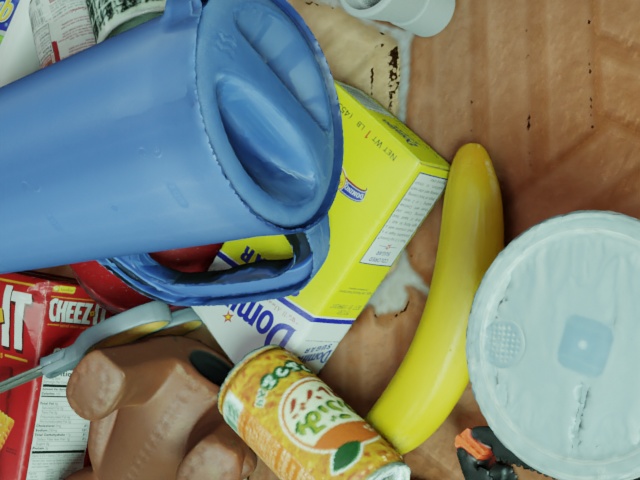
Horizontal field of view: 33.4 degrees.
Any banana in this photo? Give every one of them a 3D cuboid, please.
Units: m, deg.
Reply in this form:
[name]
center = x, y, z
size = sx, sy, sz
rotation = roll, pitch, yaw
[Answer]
[banana]
center = 0.062, 0.046, 0.587
size = 0.070, 0.037, 0.198
rotation = 34, 105, 37

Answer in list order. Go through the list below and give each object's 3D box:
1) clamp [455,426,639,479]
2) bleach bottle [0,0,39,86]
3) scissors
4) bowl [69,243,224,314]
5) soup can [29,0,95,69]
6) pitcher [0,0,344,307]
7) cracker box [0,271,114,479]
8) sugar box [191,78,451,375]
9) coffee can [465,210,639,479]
[clamp]
center = 0.139, 0.166, 0.503
size = 0.210, 0.036, 0.165
rotation = 33, 106, 41
[bleach bottle]
center = -0.241, -0.201, 0.865
size = 0.103, 0.068, 0.251
rotation = 28, 100, 38
[scissors]
center = -0.157, 0.079, 0.719
size = 0.202, 0.096, 0.016
rotation = -27, 75, 38
[bowl]
center = -0.127, -0.029, 0.724
size = 0.162, 0.055, 0.162
rotation = -6, 76, 26
[soup can]
center = -0.175, -0.136, 0.794
size = 0.069, 0.068, 0.102
rotation = -33, 63, 32
[pitcher]
center = -0.113, -0.040, 0.614
size = 0.243, 0.144, 0.149
rotation = -12, 70, 32
[cracker box]
center = -0.247, 0.128, 0.814
size = 0.164, 0.072, 0.214
rotation = 7, 87, 40
[sugar box]
center = -0.004, 0.001, 0.644
size = 0.093, 0.048, 0.176
rotation = 47, 112, 34
[coffee can]
center = 0.142, 0.047, 0.450
size = 0.103, 0.140, 0.103
rotation = -7, 79, 39
